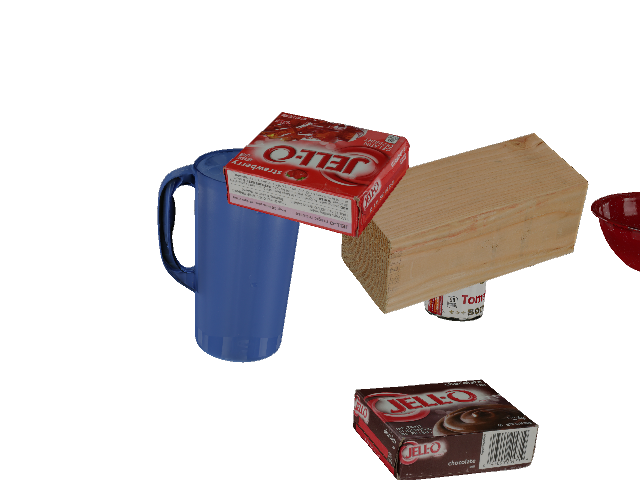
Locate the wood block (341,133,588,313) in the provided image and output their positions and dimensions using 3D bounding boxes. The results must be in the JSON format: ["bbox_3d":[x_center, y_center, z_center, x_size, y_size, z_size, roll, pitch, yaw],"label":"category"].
[{"bbox_3d":[0.131,-0.018,0.993,0.205,0.090,0.091,-17,43,-20],"label":"wood block"}]

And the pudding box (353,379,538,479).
[{"bbox_3d":[0.091,0.140,0.801,0.113,0.039,0.090,0,16,-20],"label":"pudding box"}]

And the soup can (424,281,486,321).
[{"bbox_3d":[0.154,0.032,1.198,0.068,0.102,0.068,3,15,-1],"label":"soup can"}]

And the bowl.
[{"bbox_3d":[0.346,-0.003,1.046,0.162,0.055,0.162,0,17,0],"label":"bowl"}]

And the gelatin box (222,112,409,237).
[{"bbox_3d":[-0.001,-0.042,0.636,0.089,0.030,0.073,14,39,23],"label":"gelatin box"}]

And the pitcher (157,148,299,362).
[{"bbox_3d":[-0.102,0.018,1.280,0.149,0.243,0.144,20,26,30],"label":"pitcher"}]
